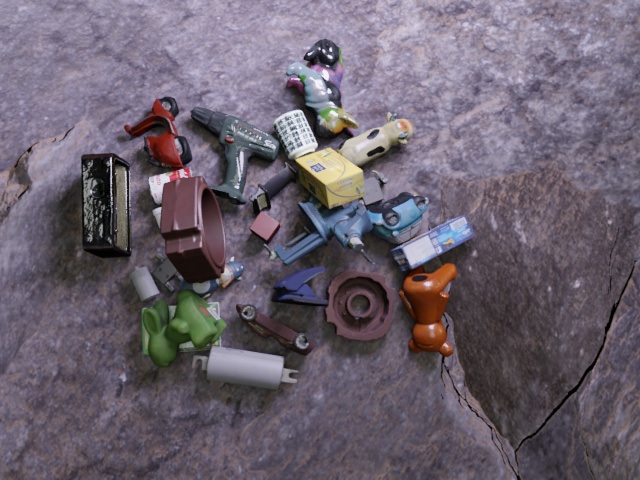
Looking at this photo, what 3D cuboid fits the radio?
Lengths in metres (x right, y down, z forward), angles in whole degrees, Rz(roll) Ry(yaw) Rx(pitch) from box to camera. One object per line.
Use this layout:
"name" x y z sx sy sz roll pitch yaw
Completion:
"radio" -0.483 -0.078 1.220 0.073 0.131 0.229 -4 83 -3

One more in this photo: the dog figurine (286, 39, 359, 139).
"dog figurine" 0.028 -0.354 1.312 0.191 0.108 0.219 -44 92 -11

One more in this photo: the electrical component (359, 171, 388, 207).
"electrical component" 0.118 -0.125 1.315 0.102 0.045 0.078 -14 83 -6

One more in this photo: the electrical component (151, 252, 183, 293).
"electrical component" -0.363 0.074 1.264 0.063 0.021 0.094 -45 88 -8

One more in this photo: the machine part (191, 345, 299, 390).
"machine part" -0.169 0.290 1.223 0.243 0.079 0.079 10 82 -2

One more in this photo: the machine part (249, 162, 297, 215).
"machine part" -0.112 -0.123 1.289 0.039 0.084 0.139 36 71 27

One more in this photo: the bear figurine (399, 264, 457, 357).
"bear figurine" 0.262 0.166 1.265 0.132 0.120 0.195 -39 119 -48

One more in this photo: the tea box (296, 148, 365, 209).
"tea box" 0.022 -0.146 1.243 0.098 0.170 0.068 -22 125 -18

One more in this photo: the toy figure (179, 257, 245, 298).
"toy figure" -0.249 0.092 1.255 0.154 0.058 0.064 -23 126 -8

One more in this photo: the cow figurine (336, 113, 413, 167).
"cow figurine" 0.134 -0.236 1.291 0.195 0.127 0.085 -26 88 -5

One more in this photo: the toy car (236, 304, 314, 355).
"toy car" -0.107 0.206 1.232 0.202 0.089 0.053 28 78 -2

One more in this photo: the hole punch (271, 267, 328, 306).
"hole punch" -0.046 0.106 1.233 0.116 0.142 0.092 4 84 -18

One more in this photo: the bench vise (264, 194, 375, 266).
"bench vise" -0.006 -0.010 1.230 0.241 0.128 0.224 -33 55 -4

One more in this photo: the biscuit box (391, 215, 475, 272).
"biscuit box" 0.271 0.007 1.279 0.203 0.063 0.059 -25 88 -22

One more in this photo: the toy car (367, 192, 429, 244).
"toy car" 0.187 -0.046 1.291 0.162 0.109 0.102 -25 112 -19

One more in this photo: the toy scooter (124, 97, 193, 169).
"toy scooter" -0.388 -0.245 1.279 0.135 0.075 0.184 -18 81 -7

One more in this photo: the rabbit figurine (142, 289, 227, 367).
"rabbit figurine" -0.323 0.203 1.190 0.170 0.121 0.159 -42 92 5

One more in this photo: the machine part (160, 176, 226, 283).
"machine part" -0.271 -0.023 1.175 0.087 0.200 0.201 -9 56 4

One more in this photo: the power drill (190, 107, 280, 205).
"power drill" -0.225 -0.196 1.288 0.232 0.086 0.207 16 74 -5

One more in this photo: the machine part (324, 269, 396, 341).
"machine part" 0.093 0.154 1.272 0.179 0.056 0.179 1 83 -5
